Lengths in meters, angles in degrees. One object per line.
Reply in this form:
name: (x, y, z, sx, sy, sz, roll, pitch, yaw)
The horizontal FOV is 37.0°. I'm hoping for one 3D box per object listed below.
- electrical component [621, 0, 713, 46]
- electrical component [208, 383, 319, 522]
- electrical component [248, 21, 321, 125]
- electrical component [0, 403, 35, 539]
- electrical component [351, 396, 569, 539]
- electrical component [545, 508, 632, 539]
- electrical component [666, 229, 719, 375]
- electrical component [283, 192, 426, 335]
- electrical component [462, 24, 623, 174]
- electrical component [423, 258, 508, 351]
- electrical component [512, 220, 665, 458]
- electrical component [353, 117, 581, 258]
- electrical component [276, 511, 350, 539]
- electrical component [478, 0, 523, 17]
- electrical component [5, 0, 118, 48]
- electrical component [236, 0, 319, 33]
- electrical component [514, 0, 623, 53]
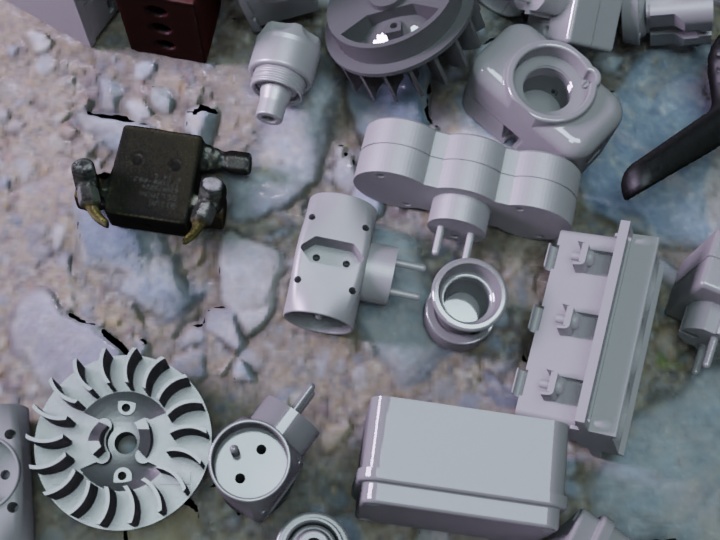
electrical component: (0.202, -0.179, 0.711, 0.057, 0.078, 0.058, -1, 76, 15)
electrical component: (-0.049, 0.097, 0.602, 0.043, 0.077, 0.079, 34, 73, 8)
electrical component: (-0.051, -0.124, 0.691, 0.043, 0.043, 0.062, 13, 73, 1)
electrical component: (-0.225, 0.119, 0.602, 0.079, 0.044, 0.077, -7, 73, -5)
electrical component: (0.055, 0.114, 0.602, 0.113, 0.078, 0.057, 8, 69, -1)
electrical component: (0.106, 0.191, 0.562, 0.057, 0.078, 0.113, 36, 46, 5)
electrical component: (0.215, 0.027, 0.646, 0.047, 0.065, 0.076, 22, 72, 4)
electrical component: (0.000, 0.000, 0.654, 0.079, 0.043, 0.077, 12, 72, 1)
electrical component: (0.116, -0.107, 0.687, 0.095, 0.059, 0.054, 42, 75, 10)
electrical component: (0.062, 0.022, 0.644, 0.045, 0.055, 0.045, 1, 72, -3)
electrical component: (0.136, 0.040, 0.637, 0.063, 0.078, 0.121, 9, 70, 23)
electrical component: (0.063, -0.041, 0.666, 0.138, 0.052, 0.073, 14, 72, 1)
electrical component: (-0.026, 0.155, 0.592, 0.043, 0.062, 0.043, 1, 72, -3)
electrical component: (0.113, -0.217, 0.731, 0.043, 0.043, 0.081, 33, 73, 7)
electrical component: (-0.225, -0.222, 0.688, 0.150, 0.089, 0.061, 30, 73, 6)
electrical component: (-0.063, -0.216, 0.692, 0.048, 0.099, 0.099, -14, 73, 6)
electrical component: (0.125, -0.179, 0.688, 0.077, 0.047, 0.065, 4, 101, -30)
